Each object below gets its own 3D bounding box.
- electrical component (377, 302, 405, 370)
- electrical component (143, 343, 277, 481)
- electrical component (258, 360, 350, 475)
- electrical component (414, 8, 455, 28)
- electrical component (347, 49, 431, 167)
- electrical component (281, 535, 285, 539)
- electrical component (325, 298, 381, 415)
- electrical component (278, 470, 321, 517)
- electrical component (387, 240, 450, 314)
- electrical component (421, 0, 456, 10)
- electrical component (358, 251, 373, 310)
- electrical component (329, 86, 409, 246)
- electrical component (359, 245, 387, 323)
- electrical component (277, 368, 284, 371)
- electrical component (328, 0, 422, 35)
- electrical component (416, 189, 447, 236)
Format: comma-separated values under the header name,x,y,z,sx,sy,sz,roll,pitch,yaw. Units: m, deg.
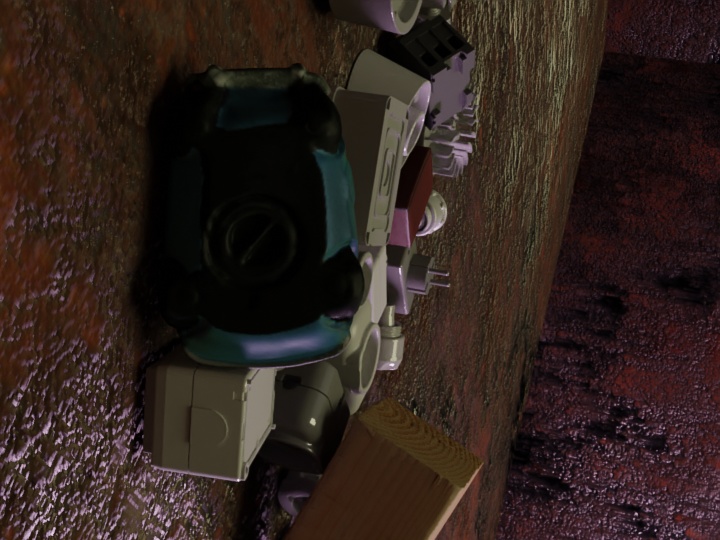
name,x,y,z,sx,sy,sz,roll,pitch,yaw
electrical component,0.022,0.062,1.034,0.043,0.043,0.062,-27,124,-72
electrical component,-0.084,0.072,0.624,0.096,0.061,0.061,-59,155,-74
electrical component,-0.045,0.110,0.793,0.095,0.054,0.059,77,27,-56
electrical component,0.069,-0.220,1.021,0.081,0.043,0.043,84,22,-46
electrical component,0.018,-0.127,0.901,0.099,0.064,0.099,24,90,-80
electrical component,-0.020,0.249,0.898,0.054,0.095,0.059,-19,118,-73
electrical component,-0.020,0.064,0.847,0.053,0.059,0.095,-59,155,-54
electrical component,-0.038,0.171,0.883,0.062,0.048,0.048,-71,164,-54
electrical component,0.049,0.003,1.032,0.083,0.076,0.047,79,26,-54
electrical component,0.052,-0.259,0.896,0.096,0.062,0.061,78,26,-54
electrical component,-0.022,0.004,0.805,0.045,0.055,0.045,10,90,-75
electrical component,-0.006,-0.076,0.809,0.078,0.057,0.113,-5,105,-75
electrical component,0.000,0.000,0.902,0.076,0.047,0.065,-63,157,-48
electrical component,-0.067,0.040,0.696,0.040,0.040,0.046,-20,114,-73
electrical component,0.008,-0.224,0.757,0.108,0.060,0.108,10,90,-75
electrical component,0.058,-0.055,1.091,0.062,0.048,0.048,-36,135,-60
